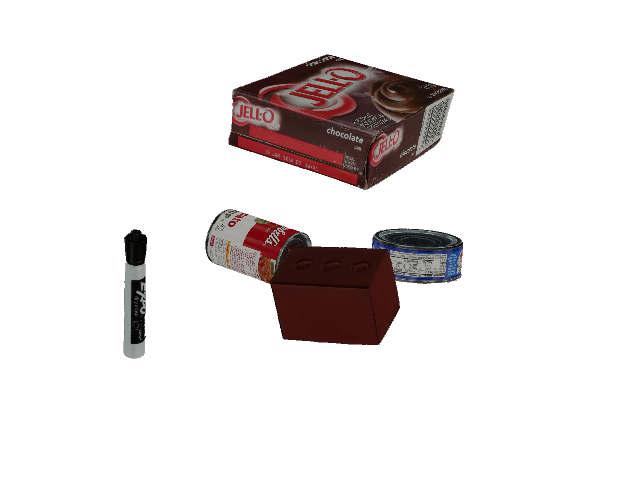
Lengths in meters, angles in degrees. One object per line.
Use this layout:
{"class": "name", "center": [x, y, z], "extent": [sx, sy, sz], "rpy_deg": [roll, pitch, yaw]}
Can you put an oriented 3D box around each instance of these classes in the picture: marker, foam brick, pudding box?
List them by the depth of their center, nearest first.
{"class": "pudding box", "center": [0.014, -0.072, 0.617], "extent": [0.090, 0.039, 0.113], "rpy_deg": [21, 26, 22]}
{"class": "foam brick", "center": [0.011, 0.039, 0.775], "extent": [0.078, 0.051, 0.053], "rpy_deg": [1, 29, 21]}
{"class": "marker", "center": [-0.159, 0.046, 0.914], "extent": [0.020, 0.121, 0.020], "rpy_deg": [5, 28, -3]}

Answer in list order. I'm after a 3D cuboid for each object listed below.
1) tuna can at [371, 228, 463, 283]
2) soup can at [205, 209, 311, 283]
{"class": "tuna can", "center": [0.089, 0.013, 0.993], "extent": [0.086, 0.034, 0.086], "rpy_deg": [3, 12, -1]}
{"class": "soup can", "center": [-0.070, 0.010, 1.203], "extent": [0.102, 0.068, 0.068], "rpy_deg": [19, 9, 29]}
